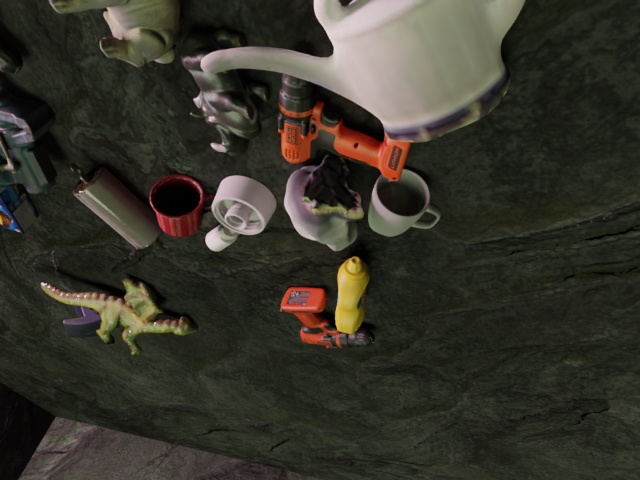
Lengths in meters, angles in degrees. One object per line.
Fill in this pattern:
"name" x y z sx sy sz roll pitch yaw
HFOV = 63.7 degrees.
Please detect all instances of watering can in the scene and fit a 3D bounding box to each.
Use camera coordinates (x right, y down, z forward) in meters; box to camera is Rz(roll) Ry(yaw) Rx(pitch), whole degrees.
"watering can" 0.062 -0.200 0.561 0.345 0.106 0.220 -21 128 22

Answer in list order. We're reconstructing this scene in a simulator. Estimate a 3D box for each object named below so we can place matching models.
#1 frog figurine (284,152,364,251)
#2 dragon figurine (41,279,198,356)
"frog figurine" 0.002 -0.041 0.815 0.139 0.124 0.156 49 157 16
"dragon figurine" -0.522 0.171 1.378 0.407 0.125 0.239 33 124 -20
